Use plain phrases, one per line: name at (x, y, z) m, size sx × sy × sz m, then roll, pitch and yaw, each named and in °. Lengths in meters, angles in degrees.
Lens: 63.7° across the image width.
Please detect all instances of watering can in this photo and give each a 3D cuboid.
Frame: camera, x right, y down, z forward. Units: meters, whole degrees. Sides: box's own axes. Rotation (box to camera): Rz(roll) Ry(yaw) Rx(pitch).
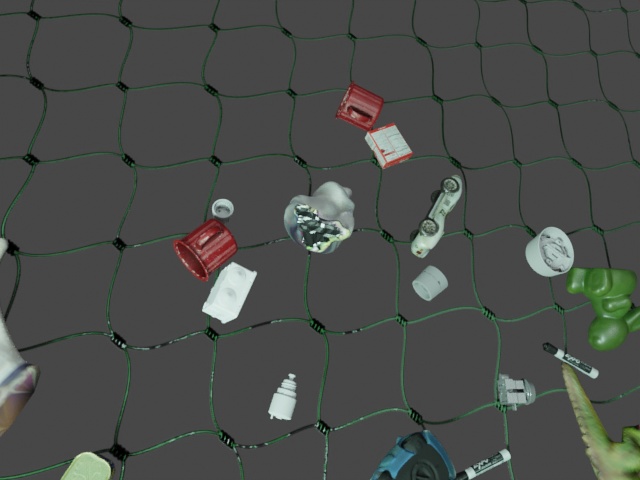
watering can at (-0.532, 0.177, 0.784) m, size 0.224 × 0.354 × 0.102 m, roll 30°, pitch -26°, yaw -1°

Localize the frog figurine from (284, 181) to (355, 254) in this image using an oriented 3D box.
frog figurine at (0.003, -0.052, 1.029) m, size 0.137 × 0.120 × 0.163 m, roll 13°, pitch 30°, yaw 2°

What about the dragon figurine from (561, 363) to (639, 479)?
dragon figurine at (0.487, 0.419, 0.881) m, size 0.243 × 0.418 × 0.119 m, roll -3°, pitch -40°, yaw -36°
